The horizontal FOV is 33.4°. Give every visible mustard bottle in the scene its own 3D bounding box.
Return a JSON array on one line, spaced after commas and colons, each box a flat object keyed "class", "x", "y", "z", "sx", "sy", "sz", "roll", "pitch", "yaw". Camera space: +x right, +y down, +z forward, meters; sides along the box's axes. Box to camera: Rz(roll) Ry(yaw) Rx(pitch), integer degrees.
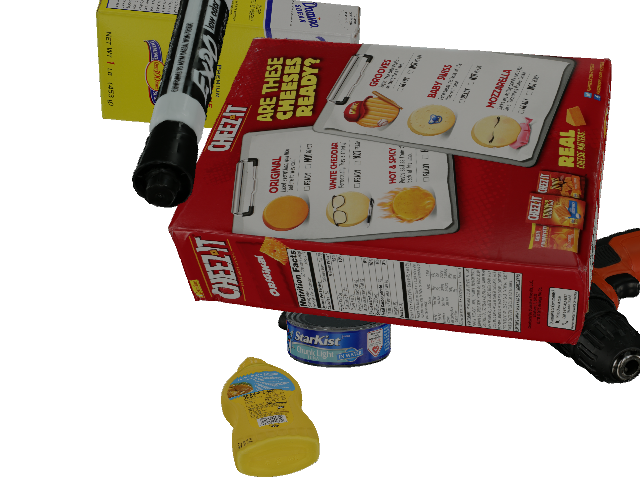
[{"class": "mustard bottle", "x": -0.067, "y": 0.196, "z": 1.256, "sx": 0.096, "sy": 0.058, "sz": 0.192, "roll": -9, "pitch": 29, "yaw": -10}]

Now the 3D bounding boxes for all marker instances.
[{"class": "marker", "x": -0.045, "y": -0.054, "z": 0.364, "sx": 0.020, "sy": 0.020, "sz": 0.121, "roll": 0, "pitch": 43, "yaw": 4}]

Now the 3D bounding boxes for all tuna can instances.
[{"class": "tuna can", "x": 0.015, "y": 0.075, "z": 0.862, "sx": 0.086, "sy": 0.034, "sz": 0.086, "roll": -1, "pitch": 11, "yaw": 0}]

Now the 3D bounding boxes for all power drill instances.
[{"class": "power drill", "x": 0.227, "y": 0.029, "z": 0.749, "sx": 0.187, "sy": 0.057, "sz": 0.184, "roll": -9, "pitch": 28, "yaw": -15}]

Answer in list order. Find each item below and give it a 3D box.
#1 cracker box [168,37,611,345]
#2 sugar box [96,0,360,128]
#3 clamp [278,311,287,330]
[{"class": "cracker box", "x": 0.046, "y": -0.033, "z": 0.594, "sx": 0.214, "sy": 0.164, "sz": 0.072, "roll": 5, "pitch": -42, "yaw": 15}, {"class": "sugar box", "x": -0.064, "y": -0.123, "z": 0.745, "sx": 0.176, "sy": 0.048, "sz": 0.093, "roll": 6, "pitch": -45, "yaw": -1}, {"class": "clamp", "x": 0.044, "y": 0.022, "z": 1.059, "sx": 0.210, "sy": 0.164, "sz": 0.036, "roll": 2, "pitch": -40, "yaw": -4}]
